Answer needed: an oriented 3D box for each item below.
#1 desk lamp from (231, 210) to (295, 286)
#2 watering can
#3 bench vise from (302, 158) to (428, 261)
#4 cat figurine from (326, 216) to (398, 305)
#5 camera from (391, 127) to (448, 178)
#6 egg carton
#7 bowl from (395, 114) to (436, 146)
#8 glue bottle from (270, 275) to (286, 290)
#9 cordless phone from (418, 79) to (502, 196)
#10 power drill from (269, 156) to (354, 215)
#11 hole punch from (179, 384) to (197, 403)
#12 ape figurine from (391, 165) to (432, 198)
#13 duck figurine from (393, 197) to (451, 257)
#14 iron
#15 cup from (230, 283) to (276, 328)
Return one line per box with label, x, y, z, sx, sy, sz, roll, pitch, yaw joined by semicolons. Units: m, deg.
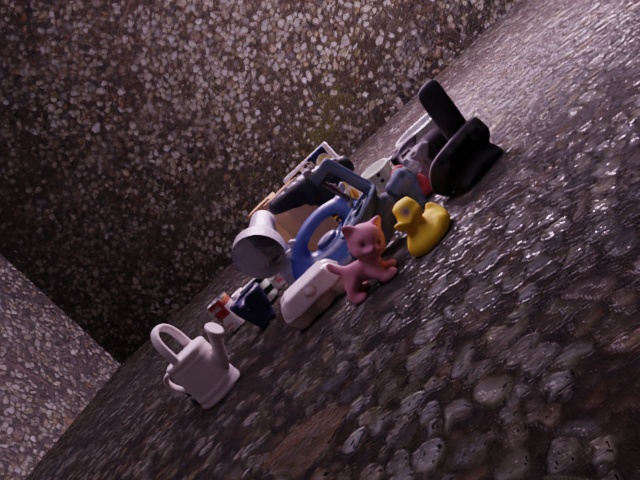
desk lamp;-0.094;0.033;1.329;0.118;0.213;0.203;-40;10;21
watering can;-0.259;0.239;1.166;0.173;0.194;0.101;-45;9;-6
bench vise;0.085;-0.091;1.090;0.207;0.220;0.121;-46;9;-12
cat figurine;0.068;0.025;0.958;0.127;0.118;0.067;-41;10;17
camera;0.240;-0.203;1.310;0.137;0.101;0.143;-44;9;-4
egg carton;-0.013;0.103;1.112;0.150;0.069;0.107;-44;9;0
bowl;0.290;-0.287;1.568;0.167;0.075;0.167;-42;9;9
glue bottle;-0.151;0.056;1.611;0.078;0.173;0.037;-46;10;-16
cordless phone;0.222;-0.186;1.038;0.148;0.185;0.094;-47;10;-22
power drill;0.020;-0.083;1.382;0.230;0.208;0.075;-46;9;-13
hole punch;-0.272;0.299;1.282;0.108;0.091;0.101;-34;13;47
ape figurine;0.183;-0.117;1.190;0.076;0.092;0.078;-42;9;9
duck figurine;0.159;-0.034;0.936;0.077;0.086;0.105;-32;15;52
iron;0.011;0.004;1.230;0.258;0.141;0.118;-44;9;-1
cup;-0.152;0.166;1.354;0.091;0.095;0.117;-42;9;8
